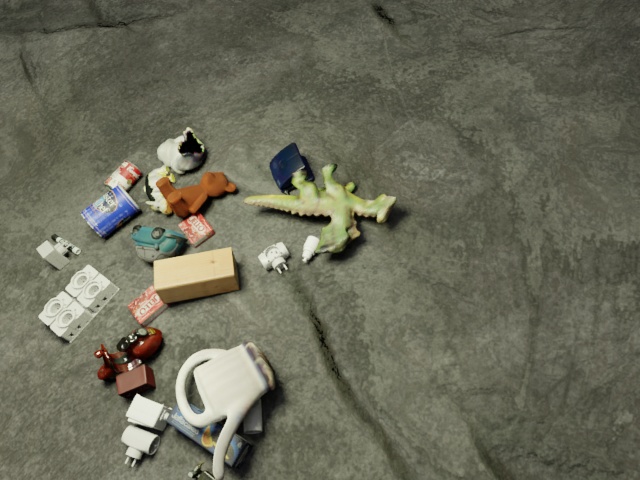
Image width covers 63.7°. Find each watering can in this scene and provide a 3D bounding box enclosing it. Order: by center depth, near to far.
[{"bbox_3d":[-0.201,0.356,1.169,0.226,0.102,0.353,-26,38,-16],"label":"watering can"}]

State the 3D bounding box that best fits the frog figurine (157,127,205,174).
[{"bbox_3d":[-0.449,-0.271,1.647,0.157,0.122,0.140,-24,61,39],"label":"frog figurine"}]

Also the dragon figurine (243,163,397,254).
[{"bbox_3d":[0.004,-0.071,1.407,0.410,0.119,0.248,-16,55,1],"label":"dragon figurine"}]
